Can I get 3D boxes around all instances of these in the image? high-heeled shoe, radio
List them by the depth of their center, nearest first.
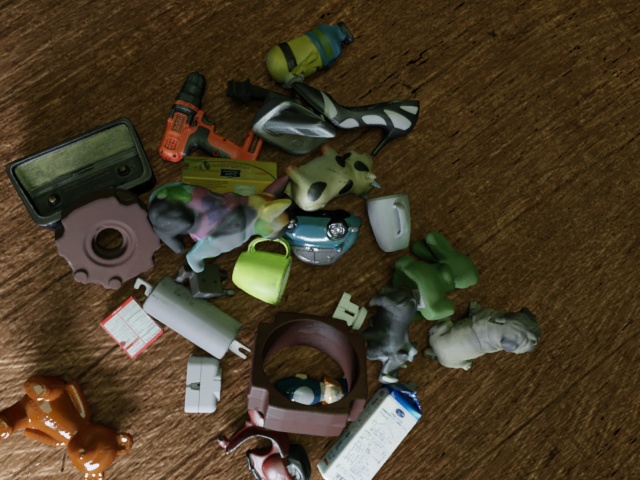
[{"bbox_3d":[-0.425,-0.116,0.979,0.230,0.073,0.131,-26,87,-10],"label":"radio"},{"bbox_3d":[0.079,-0.275,1.058,0.248,0.086,0.145,34,95,-18],"label":"high-heeled shoe"}]

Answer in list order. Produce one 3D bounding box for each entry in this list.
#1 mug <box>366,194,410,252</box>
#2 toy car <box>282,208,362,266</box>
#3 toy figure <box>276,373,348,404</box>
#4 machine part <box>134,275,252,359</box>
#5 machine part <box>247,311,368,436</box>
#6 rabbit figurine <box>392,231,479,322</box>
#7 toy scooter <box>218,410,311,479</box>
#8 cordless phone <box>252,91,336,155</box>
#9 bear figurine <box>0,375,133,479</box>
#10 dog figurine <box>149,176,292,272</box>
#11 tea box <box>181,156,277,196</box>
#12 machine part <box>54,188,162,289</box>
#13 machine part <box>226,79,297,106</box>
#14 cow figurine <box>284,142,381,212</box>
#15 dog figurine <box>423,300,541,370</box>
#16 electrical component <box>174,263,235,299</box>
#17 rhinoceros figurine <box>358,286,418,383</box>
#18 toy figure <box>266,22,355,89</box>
[{"bbox_3d":[0.144,-0.032,1.040,0.081,0.110,0.107,-14,100,-20],"label":"mug"},{"bbox_3d":[-0.002,-0.003,1.015,0.162,0.109,0.102,1,104,4],"label":"toy car"},{"bbox_3d":[-0.006,0.284,1.003,0.154,0.058,0.064,1,123,-9],"label":"toy figure"},{"bbox_3d":[-0.230,0.139,0.975,0.243,0.079,0.079,35,80,-3],"label":"machine part"},{"bbox_3d":[-0.022,0.232,0.943,0.201,0.087,0.201,9,43,-8],"label":"machine part"},{"bbox_3d":[0.226,0.067,1.049,0.170,0.121,0.159,-18,79,-28],"label":"rabbit figurine"},{"bbox_3d":[-0.105,0.376,0.966,0.135,0.075,0.183,-24,95,6],"label":"toy scooter"},{"bbox_3d":[-0.018,-0.200,0.970,0.146,0.184,0.088,21,90,-46],"label":"cordless phone"},{"bbox_3d":[-0.426,0.324,0.902,0.120,0.132,0.196,-45,85,-6],"label":"bear figurine"},{"bbox_3d":[-0.154,-0.054,0.918,0.219,0.109,0.191,-27,127,14],"label":"dog figurine"},{"bbox_3d":[-0.167,-0.094,0.994,0.170,0.098,0.068,5,43,-8],"label":"tea box"},{"bbox_3d":[-0.371,-0.001,0.947,0.179,0.056,0.179,-8,112,-20],"label":"machine part"},{"bbox_3d":[-0.112,-0.281,1.045,0.139,0.084,0.039,10,118,-13],"label":"machine part"},{"bbox_3d":[0.030,-0.115,1.024,0.195,0.085,0.127,-34,85,-33],"label":"cow figurine"},{"bbox_3d":[0.292,0.183,0.988,0.172,0.190,0.121,-37,89,-9],"label":"dog figurine"},{"bbox_3d":[-0.212,0.072,0.981,0.102,0.045,0.078,3,62,-46],"label":"electrical component"},{"bbox_3d":[0.135,0.178,1.006,0.112,0.073,0.190,16,112,21],"label":"rhinoceros figurine"},{"bbox_3d":[-0.023,-0.371,1.066,0.180,0.082,0.089,-37,78,-6],"label":"toy figure"}]
